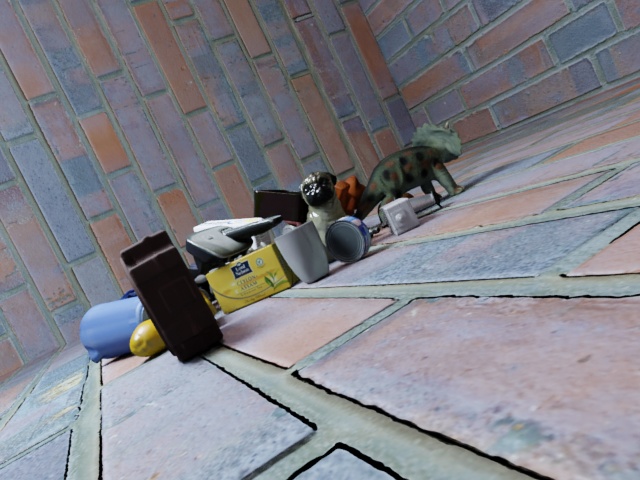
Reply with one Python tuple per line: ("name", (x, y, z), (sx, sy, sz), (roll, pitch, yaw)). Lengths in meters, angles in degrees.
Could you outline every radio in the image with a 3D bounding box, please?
("radio", (-0.078, -0.093, 1.417), (0.131, 0.073, 0.229), (6, 8, 14))

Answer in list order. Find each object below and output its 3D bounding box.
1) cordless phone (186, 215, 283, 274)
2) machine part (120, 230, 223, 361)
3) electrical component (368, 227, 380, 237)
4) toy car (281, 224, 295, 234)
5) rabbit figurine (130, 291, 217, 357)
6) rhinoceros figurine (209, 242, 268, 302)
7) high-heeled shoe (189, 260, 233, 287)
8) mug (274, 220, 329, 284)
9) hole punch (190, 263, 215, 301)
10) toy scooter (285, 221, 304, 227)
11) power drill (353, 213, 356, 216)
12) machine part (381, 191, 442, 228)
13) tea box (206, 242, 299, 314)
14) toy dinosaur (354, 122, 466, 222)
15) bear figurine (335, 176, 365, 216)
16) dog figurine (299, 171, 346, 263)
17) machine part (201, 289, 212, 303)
("cordless phone", (-0.175, -0.004, 1.136), (0.184, 0.088, 0.146), (-19, 3, 30))
("machine part", (-0.246, 0.091, 0.882), (0.087, 0.201, 0.201), (-29, 6, -15))
("electrical component", (0.079, -0.010, 1.241), (0.078, 0.045, 0.102), (-30, 6, -34))
("toy car", (-0.071, -0.010, 1.709), (0.109, 0.103, 0.162), (-29, 4, -27))
("rabbit figurine", (-0.301, 0.155, 1.055), (0.173, 0.122, 0.162), (-46, 8, -16))
("rhinoceros figurine", (-0.180, 0.077, 1.262), (0.190, 0.112, 0.073), (-39, 9, -37))
("high-heeled shoe", (-0.283, 0.058, 1.297), (0.086, 0.249, 0.145), (-40, 32, 56))
("mug", (-0.034, 0.030, 1.027), (0.081, 0.107, 0.109), (-27, 0, -30))
("hole punch", (-0.293, 0.111, 1.399), (0.092, 0.142, 0.116), (-31, 20, -34))
("toy scooter", (-0.018, -0.049, 1.589), (0.184, 0.075, 0.135), (12, -4, 4))
("power drill", (-0.003, -0.004, 1.420), (0.207, 0.086, 0.232), (-24, 4, -38))
("machine part", (0.203, -0.073, 1.208), (0.139, 0.039, 0.084), (-16, 40, 26))
("tea box", (-0.140, 0.077, 1.123), (0.170, 0.098, 0.068), (-26, 3, 20))
("toy dinosaur", (0.208, -0.157, 1.319), (0.405, 0.192, 0.131), (-25, 2, -15))
("bear figurine", (0.063, -0.120, 1.363), (0.120, 0.131, 0.196), (21, 37, 31))
("dog figurine", (-0.009, -0.039, 1.153), (0.172, 0.190, 0.121), (-25, 4, 28))
("machine part", (-0.324, 0.162, 1.269), (0.079, 0.079, 0.243), (-29, 5, -37))
